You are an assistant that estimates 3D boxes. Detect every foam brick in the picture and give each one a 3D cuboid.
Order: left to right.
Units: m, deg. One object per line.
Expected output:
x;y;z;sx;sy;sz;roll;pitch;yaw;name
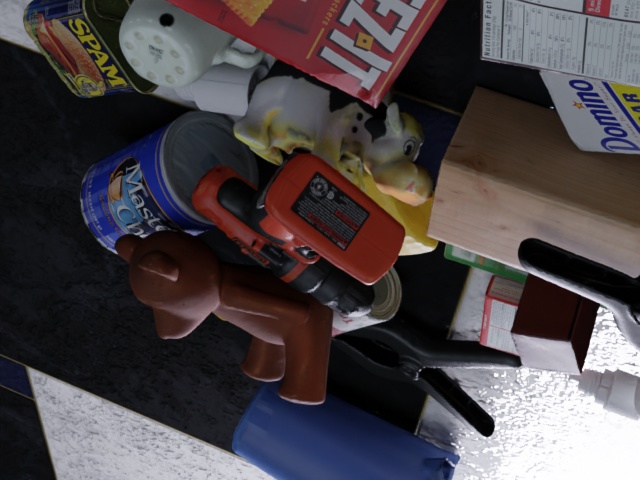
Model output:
0.196;0.065;0.886;0.051;0.078;0.053;4;141;29;foam brick

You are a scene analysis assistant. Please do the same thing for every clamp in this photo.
0.101;0.127;1.084;0.210;0.036;0.164;18;143;17;clamp
0.232;0.035;0.726;0.171;0.039;0.120;34;150;-18;clamp

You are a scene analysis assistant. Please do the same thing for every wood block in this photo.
0.194;-0.025;0.789;0.206;0.090;0.090;19;144;11;wood block

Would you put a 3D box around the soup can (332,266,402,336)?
0.021;0.055;1.022;0.068;0.068;0.102;44;142;-21;soup can

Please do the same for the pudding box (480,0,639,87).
0.150;-0.140;0.624;0.114;0.039;0.090;16;144;21;pudding box

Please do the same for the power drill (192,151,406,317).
-0.006;0.001;0.838;0.184;0.057;0.188;36;164;-14;power drill

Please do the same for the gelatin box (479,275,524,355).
0.192;0.075;0.966;0.089;0.030;0.073;16;142;17;gelatin box

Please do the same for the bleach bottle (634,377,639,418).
0.335;0.073;0.842;0.102;0.068;0.251;20;141;8;bleach bottle

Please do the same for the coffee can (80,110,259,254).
-0.138;-0.048;0.970;0.141;0.102;0.102;-18;124;46;coffee can

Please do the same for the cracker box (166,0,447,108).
-0.016;-0.202;0.688;0.213;0.072;0.164;27;135;-8;cracker box

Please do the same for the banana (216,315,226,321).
-0.150;0.015;1.118;0.197;0.037;0.070;44;159;-19;banana

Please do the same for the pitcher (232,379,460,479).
0.024;0.256;1.220;0.243;0.149;0.145;28;-179;6;pitcher

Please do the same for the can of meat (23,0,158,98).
-0.187;-0.169;0.894;0.084;0.057;0.102;-1;135;38;can of meat

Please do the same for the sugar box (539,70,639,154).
0.240;-0.093;0.686;0.177;0.048;0.093;4;151;36;sugar box

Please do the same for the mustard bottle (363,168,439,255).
0.009;-0.020;0.946;0.192;0.058;0.096;-10;134;41;mustard bottle
